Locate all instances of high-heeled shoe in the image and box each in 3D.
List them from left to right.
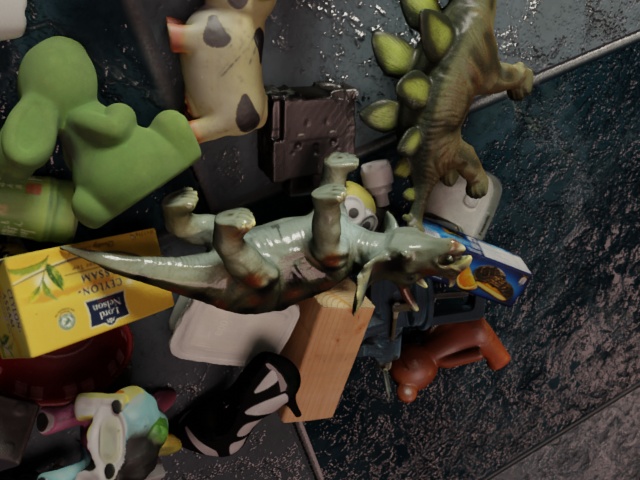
[{"bbox_3d":[-0.137,0.225,0.748,0.249,0.086,0.145,-16,129,12],"label":"high-heeled shoe"}]

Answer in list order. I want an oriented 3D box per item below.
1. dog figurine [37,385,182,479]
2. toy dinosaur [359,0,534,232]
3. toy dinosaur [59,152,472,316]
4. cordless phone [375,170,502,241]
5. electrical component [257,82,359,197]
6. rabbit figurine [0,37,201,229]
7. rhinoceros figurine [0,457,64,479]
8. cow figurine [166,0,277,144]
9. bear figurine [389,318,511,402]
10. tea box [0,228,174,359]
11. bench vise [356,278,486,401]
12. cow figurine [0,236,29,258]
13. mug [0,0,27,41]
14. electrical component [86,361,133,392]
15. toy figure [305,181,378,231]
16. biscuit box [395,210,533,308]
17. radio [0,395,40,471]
[{"bbox_3d":[-0.229,0.238,0.675,0.192,0.108,0.219,-18,166,20],"label":"dog figurine"},{"bbox_3d":[0.161,-0.213,0.650,0.198,0.105,0.471,11,95,-37],"label":"toy dinosaur"},{"bbox_3d":[-0.048,0.024,0.603,0.405,0.131,0.191,-11,121,-6],"label":"toy dinosaur"},{"bbox_3d":[0.155,-0.052,0.781,0.184,0.089,0.146,11,114,-17],"label":"cordless phone"},{"bbox_3d":[-0.015,-0.121,0.658,0.115,0.058,0.134,-11,122,-20],"label":"electrical component"},{"bbox_3d":[-0.233,-0.104,0.520,0.159,0.121,0.170,-42,106,-33],"label":"rabbit figurine"},{"bbox_3d":[-0.413,0.342,0.693,0.190,0.112,0.073,-9,94,-8],"label":"rhinoceros figurine"},{"bbox_3d":[-0.091,-0.203,0.553,0.127,0.086,0.194,-11,120,-15],"label":"cow figurine"},{"bbox_3d":[0.210,0.203,0.931,0.196,0.120,0.131,-41,132,1],"label":"bear figurine"},{"bbox_3d":[-0.248,0.050,0.564,0.169,0.068,0.098,-21,98,-54],"label":"tea box"},{"bbox_3d":[0.159,0.112,0.839,0.241,0.129,0.223,-5,107,-8],"label":"bench vise"},{"bbox_3d":[-0.366,0.032,0.560,0.167,0.068,0.098,-15,117,-21],"label":"cow figurine"},{"bbox_3d":[-0.307,-0.191,0.449,0.107,0.081,0.109,-6,116,-36],"label":"mug"},{"bbox_3d":[-0.286,0.180,0.716,0.063,0.021,0.094,5,116,-29],"label":"electrical component"},{"bbox_3d":[-0.004,-0.004,0.720,0.180,0.089,0.082,-42,142,11],"label":"toy figure"},{"bbox_3d":[0.189,0.027,0.751,0.203,0.059,0.062,20,115,-10],"label":"biscuit box"},{"bbox_3d":[-0.437,0.191,0.572,0.131,0.073,0.229,-26,139,35],"label":"radio"}]
